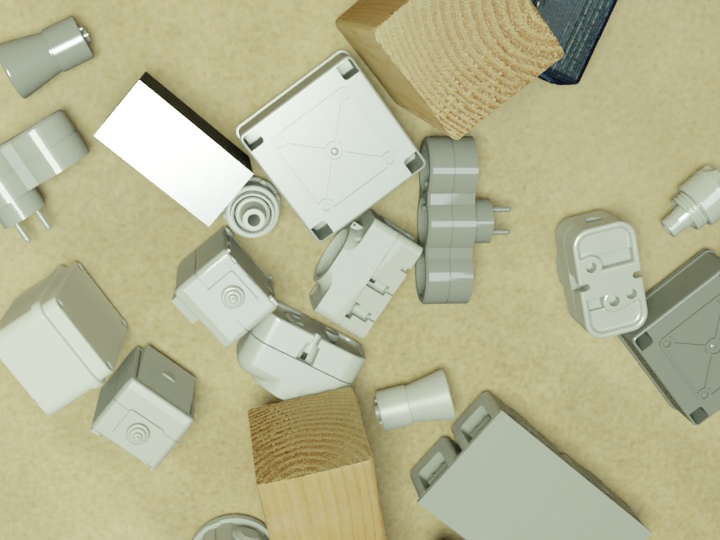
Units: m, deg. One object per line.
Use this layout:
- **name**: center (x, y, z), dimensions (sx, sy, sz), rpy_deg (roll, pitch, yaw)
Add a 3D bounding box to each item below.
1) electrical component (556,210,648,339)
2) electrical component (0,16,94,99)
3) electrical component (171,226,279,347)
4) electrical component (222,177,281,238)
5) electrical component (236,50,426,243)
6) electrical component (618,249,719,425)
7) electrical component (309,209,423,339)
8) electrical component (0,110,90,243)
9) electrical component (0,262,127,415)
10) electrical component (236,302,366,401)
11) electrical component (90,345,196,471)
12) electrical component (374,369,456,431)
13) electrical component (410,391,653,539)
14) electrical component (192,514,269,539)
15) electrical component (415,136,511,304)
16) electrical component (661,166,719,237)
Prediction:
- **electrical component**: center (0.200, 0.002, 0.899), dimensions (0.054, 0.059, 0.095), rpy_deg (-14, 106, -4)
- **electrical component**: center (-0.233, -0.162, 0.805), dimensions (0.065, 0.044, 0.044), rpy_deg (-28, 107, -5)
- **electrical component**: center (-0.108, 0.016, 0.841), dimensions (0.061, 0.096, 0.061), rpy_deg (-39, 107, 4)
- **electrical component**: center (-0.085, -0.046, 0.845), dimensions (0.048, 0.062, 0.048), rpy_deg (-2, 105, -7)
- **electrical component**: center (-0.023, -0.097, 0.843), dimensions (0.109, 0.056, 0.108), rpy_deg (-36, 107, 3)
- **electrical component**: center (0.294, 0.058, 0.930), dimensions (0.109, 0.056, 0.108), rpy_deg (-38, 107, 3)
- **electrical component**: center (0.000, 0.000, 0.876), dimensions (0.056, 0.050, 0.089), rpy_deg (32, 99, -15)
- **electrical component**: center (-0.266, -0.056, 0.822), dimensions (0.138, 0.052, 0.073), rpy_deg (-31, 107, 1)
- **electrical component**: center (-0.227, 0.049, 0.824), dimensions (0.057, 0.113, 0.078), rpy_deg (-33, 107, 5)
- **electrical component**: center (-0.051, 0.072, 0.886), dimensions (0.095, 0.053, 0.059), rpy_deg (27, 100, -14)
- **electrical component**: center (-0.169, 0.108, 0.857), dimensions (0.062, 0.096, 0.061), rpy_deg (38, 97, -16)
- **electrical component**: center (0.045, 0.113, 0.918), dimensions (0.065, 0.044, 0.044), rpy_deg (-14, 106, 1)
- **electrical component**: center (0.148, 0.204, 0.946), dimensions (0.186, 0.060, 0.105), rpy_deg (40, 96, -16)
- **electrical component**: center (-0.109, 0.257, 0.929), dimensions (0.080, 0.051, 0.080), rpy_deg (-2, 105, -8)
- **electrical component**: center (0.087, -0.040, 0.876), dimensions (0.074, 0.052, 0.138), rpy_deg (-1, 105, -8)
- **electrical component**: center (0.283, -0.054, 0.905), dimensions (0.062, 0.043, 0.043), rpy_deg (-41, 106, 5)
